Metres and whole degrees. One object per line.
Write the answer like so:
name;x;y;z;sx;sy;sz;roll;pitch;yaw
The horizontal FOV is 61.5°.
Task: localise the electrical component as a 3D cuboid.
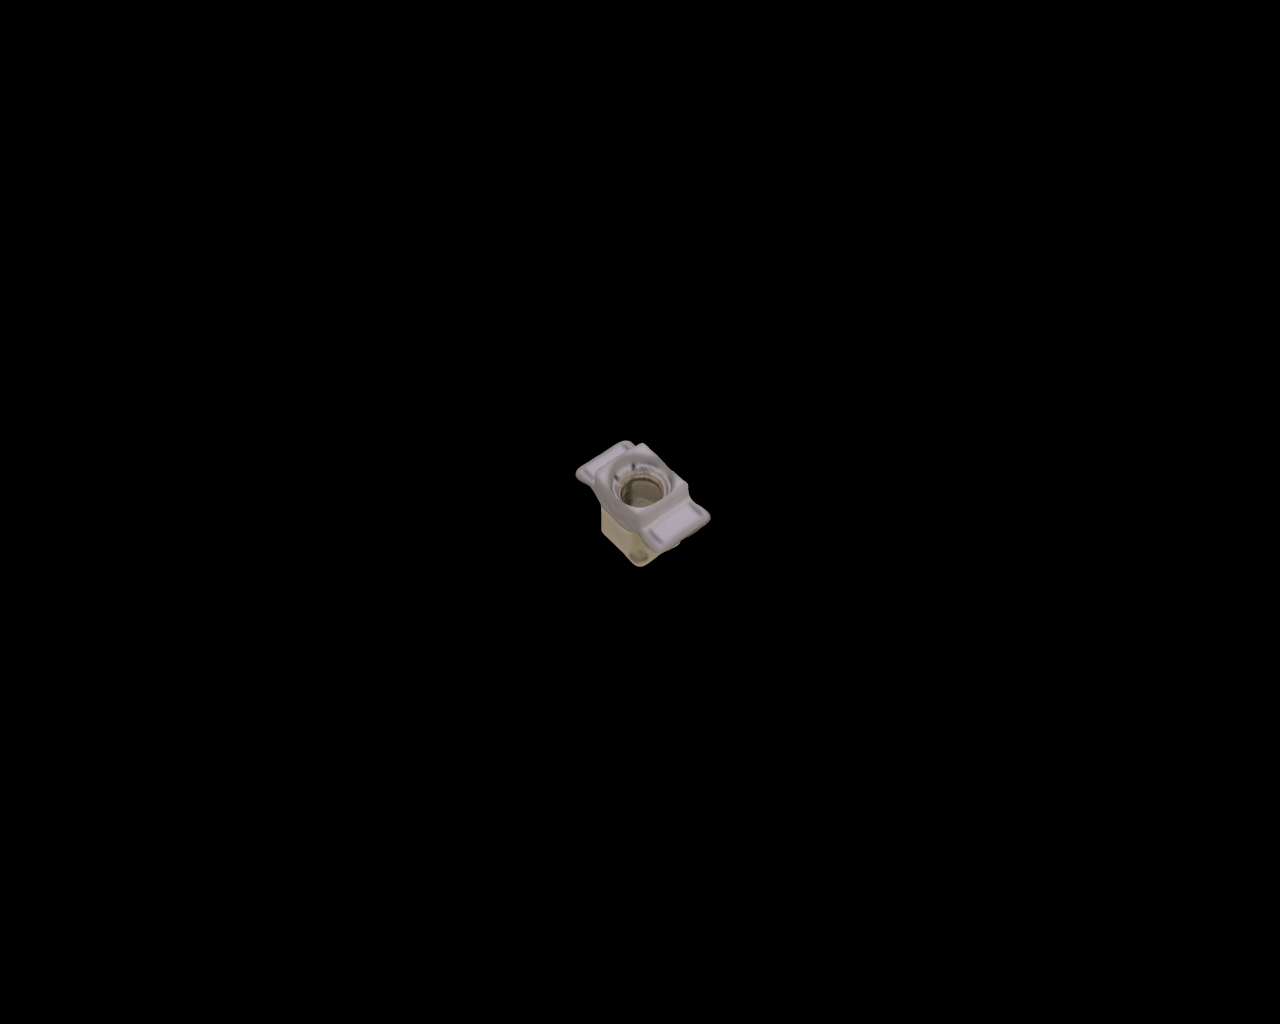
electrical component;0.001;-0.003;0.650;0.042;0.081;0.063;-32;-32;-22
